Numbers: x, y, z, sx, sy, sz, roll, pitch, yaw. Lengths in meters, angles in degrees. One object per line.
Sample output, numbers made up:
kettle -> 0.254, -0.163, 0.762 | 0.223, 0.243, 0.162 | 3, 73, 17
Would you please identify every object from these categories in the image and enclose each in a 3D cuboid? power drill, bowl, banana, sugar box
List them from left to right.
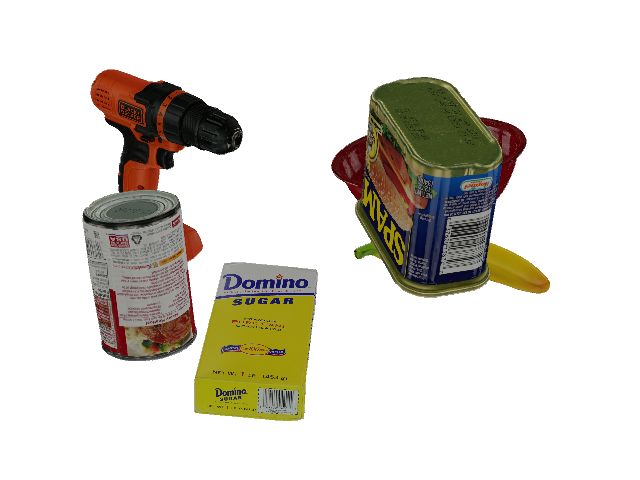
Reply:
power drill -> -0.158, -0.071, 1.102 | 0.185, 0.188, 0.057 | 25, 35, 29
sugar box -> -0.054, 0.085, 0.952 | 0.093, 0.048, 0.176 | 5, 35, 0
bowl -> 0.093, -0.051, 0.891 | 0.162, 0.055, 0.162 | -10, 23, 4
banana -> 0.137, 0.020, 1.097 | 0.198, 0.037, 0.069 | 8, 35, 11

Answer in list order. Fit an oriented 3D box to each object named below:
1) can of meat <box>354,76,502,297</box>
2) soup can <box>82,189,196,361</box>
can of meat -> 0.060, -0.033, 0.603 | 0.057, 0.084, 0.102 | -8, 38, -15
soup can -> -0.125, 0.023, 0.742 | 0.068, 0.102, 0.068 | -4, 22, 1
